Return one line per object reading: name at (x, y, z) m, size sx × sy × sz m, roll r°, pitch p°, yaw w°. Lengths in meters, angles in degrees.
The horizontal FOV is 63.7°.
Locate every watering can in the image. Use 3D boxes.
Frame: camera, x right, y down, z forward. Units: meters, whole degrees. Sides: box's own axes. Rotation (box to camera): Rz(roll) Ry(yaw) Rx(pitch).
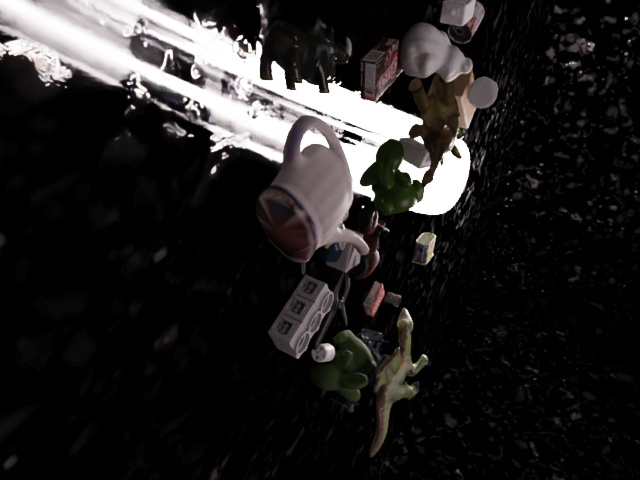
watering can at (0.003, -0.046, 0.921) m, size 0.229 × 0.104 × 0.340 m, roll -52°, pitch 134°, yaw -36°

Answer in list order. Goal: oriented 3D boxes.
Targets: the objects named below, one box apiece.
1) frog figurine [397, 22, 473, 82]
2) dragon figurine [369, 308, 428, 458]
frog figurine at (0.253, -0.405, 1.129) m, size 0.140 × 0.160 × 0.120 m, roll -50°, pitch 149°, yaw -36°
dragon figurine at (0.186, 0.391, 1.424) m, size 0.239 × 0.122 × 0.416 m, roll 46°, pitch 61°, yaw -52°
